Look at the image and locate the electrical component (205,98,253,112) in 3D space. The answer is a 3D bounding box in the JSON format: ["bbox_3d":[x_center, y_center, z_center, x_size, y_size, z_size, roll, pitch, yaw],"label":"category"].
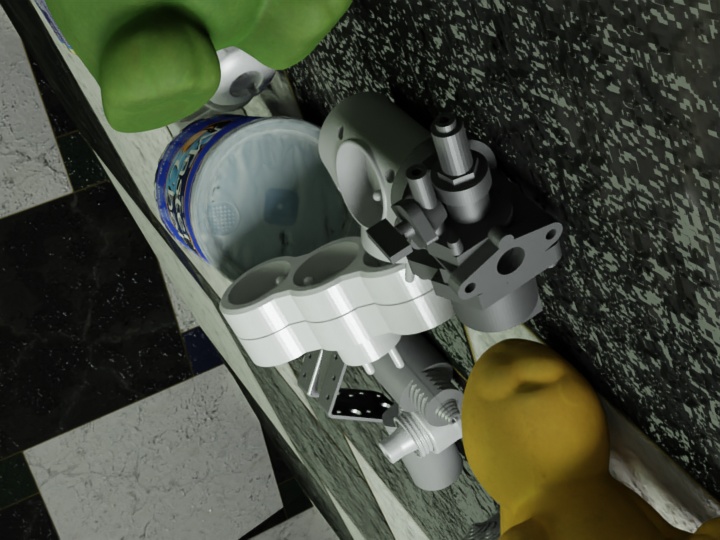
[{"bbox_3d":[-0.093,-0.127,0.713,0.044,0.044,0.065,59,173,-15],"label":"electrical component"}]

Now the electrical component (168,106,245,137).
[{"bbox_3d":[-0.111,-0.096,0.849,0.066,0.047,0.076,43,162,48],"label":"electrical component"}]

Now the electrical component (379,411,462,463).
[{"bbox_3d":[0.043,0.112,0.758,0.043,0.062,0.043,53,168,16],"label":"electrical component"}]

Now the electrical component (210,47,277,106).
[{"bbox_3d":[-0.082,-0.133,0.644,0.062,0.048,0.048,58,170,23],"label":"electrical component"}]

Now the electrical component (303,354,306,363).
[{"bbox_3d":[-0.038,0.061,0.992,0.055,0.048,0.066,59,170,23],"label":"electrical component"}]

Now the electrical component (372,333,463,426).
[{"bbox_3d":[0.039,0.072,0.714,0.081,0.043,0.043,47,165,35],"label":"electrical component"}]

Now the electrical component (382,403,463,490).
[{"bbox_3d":[0.047,0.129,0.834,0.043,0.043,0.081,40,161,52],"label":"electrical component"}]

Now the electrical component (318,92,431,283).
[{"bbox_3d":[0.018,-0.030,0.492,0.077,0.044,0.079,46,147,41],"label":"electrical component"}]

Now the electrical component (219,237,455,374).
[{"bbox_3d":[-0.001,0.026,0.578,0.073,0.138,0.052,61,-149,-24],"label":"electrical component"}]

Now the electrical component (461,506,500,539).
[{"bbox_3d":[0.121,0.228,0.794,0.099,0.048,0.100,56,168,0],"label":"electrical component"}]
